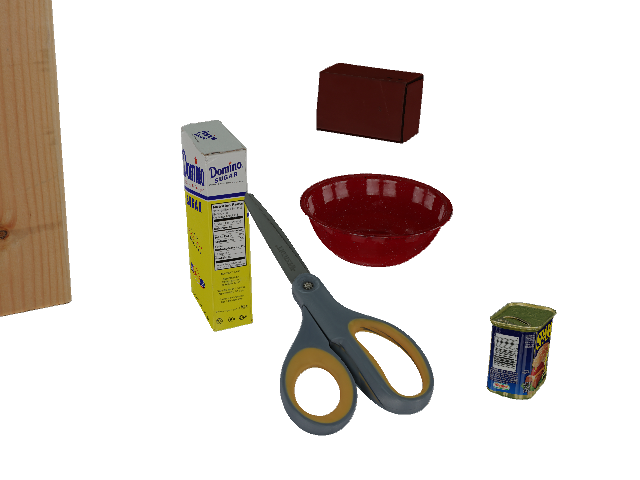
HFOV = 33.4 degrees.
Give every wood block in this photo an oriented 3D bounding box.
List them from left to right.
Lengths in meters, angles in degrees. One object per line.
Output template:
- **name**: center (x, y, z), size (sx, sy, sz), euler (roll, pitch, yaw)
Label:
- **wood block**: center (-0.202, -0.066, 0.603), size (0.090, 0.206, 0.090), euler (-11, 27, -28)

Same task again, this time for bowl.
- **bowl**: center (0.057, -0.016, 1.136), size (0.162, 0.055, 0.162), euler (2, 26, -1)

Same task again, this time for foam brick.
- **foam brick**: center (0.041, -0.116, 0.893), size (0.078, 0.051, 0.053), euler (11, 20, 19)

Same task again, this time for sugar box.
- **sugar box**: center (-0.097, -0.015, 0.995), size (0.048, 0.176, 0.093), euler (-11, 25, -17)

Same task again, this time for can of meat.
- **can of meat**: center (0.222, 0.122, 1.187), size (0.058, 0.084, 0.102), euler (9, 12, 24)

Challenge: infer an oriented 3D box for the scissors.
- **scissors**: center (-0.018, 0.045, 0.651), size (0.096, 0.016, 0.202), euler (-33, 54, -27)
